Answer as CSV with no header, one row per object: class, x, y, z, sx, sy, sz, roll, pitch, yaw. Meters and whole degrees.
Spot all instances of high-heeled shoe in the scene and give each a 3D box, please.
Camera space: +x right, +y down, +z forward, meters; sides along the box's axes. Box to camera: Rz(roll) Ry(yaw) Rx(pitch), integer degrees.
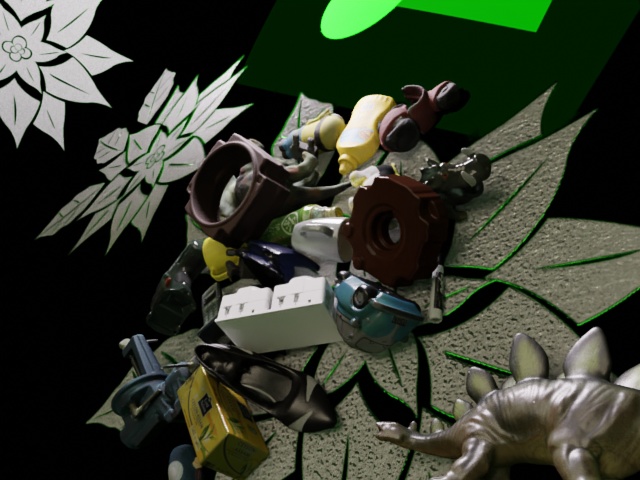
high-heeled shoe,-0.090,0.217,0.830,0.249,0.145,0.086,4,60,49

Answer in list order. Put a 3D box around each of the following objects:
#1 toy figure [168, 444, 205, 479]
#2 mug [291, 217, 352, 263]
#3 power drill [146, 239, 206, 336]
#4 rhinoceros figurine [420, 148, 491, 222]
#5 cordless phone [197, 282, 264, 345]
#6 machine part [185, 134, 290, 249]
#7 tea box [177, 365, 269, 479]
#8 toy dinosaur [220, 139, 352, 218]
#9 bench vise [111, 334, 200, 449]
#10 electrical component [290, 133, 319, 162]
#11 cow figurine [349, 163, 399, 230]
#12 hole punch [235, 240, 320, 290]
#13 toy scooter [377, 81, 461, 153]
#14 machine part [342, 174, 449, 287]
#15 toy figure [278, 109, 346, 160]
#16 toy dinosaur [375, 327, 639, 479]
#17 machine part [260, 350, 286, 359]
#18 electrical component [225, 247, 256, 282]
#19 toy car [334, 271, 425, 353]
toy figure,-0.207,0.400,0.854,0.155,0.058,0.064,-126,43,-52
mug,-0.002,-0.003,0.965,0.107,0.109,0.080,1,79,30
power drill,-0.316,0.120,1.173,0.232,0.086,0.207,-51,14,15
rhinoceros figurine,0.190,-0.083,0.864,0.190,0.112,0.073,-22,40,42
cordless phone,-0.175,0.121,1.064,0.146,0.088,0.184,-42,30,6
machine part,-0.173,-0.100,1.096,0.201,0.087,0.201,-54,50,6
tea box,-0.161,0.293,0.871,0.068,0.098,0.170,-47,38,0
toy dinosaur,-0.107,-0.103,1.173,0.405,0.131,0.192,19,77,49
bench vise,-0.320,0.263,1.022,0.241,0.128,0.223,49,115,36
electrical component,-0.036,-0.194,1.190,0.063,0.094,0.021,19,57,13
cow figurine,0.106,-0.066,0.971,0.098,0.068,0.167,-19,45,24
hole punch,-0.077,0.043,1.012,0.092,0.115,0.142,-48,38,-15
toy scooter,0.179,-0.253,1.065,0.184,0.075,0.135,-41,37,2
machine part,0.114,-0.015,0.834,0.180,0.056,0.179,6,98,48
toy figure,-0.015,-0.224,1.225,0.180,0.082,0.089,-14,46,33
toy dinosaur,0.267,0.189,0.541,0.472,0.105,0.198,-9,47,34
machine part,-0.103,0.194,0.958,0.139,0.039,0.084,-44,45,1
electrical component,-0.143,0.050,1.079,0.045,0.102,0.078,22,114,58
toy car,0.070,0.115,0.808,0.162,0.109,0.103,24,92,61
